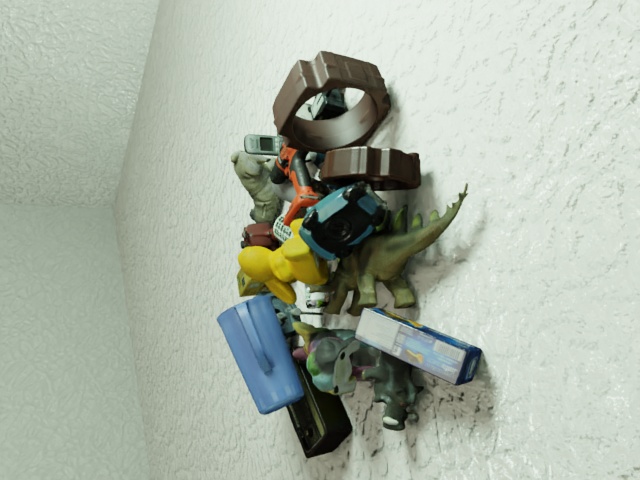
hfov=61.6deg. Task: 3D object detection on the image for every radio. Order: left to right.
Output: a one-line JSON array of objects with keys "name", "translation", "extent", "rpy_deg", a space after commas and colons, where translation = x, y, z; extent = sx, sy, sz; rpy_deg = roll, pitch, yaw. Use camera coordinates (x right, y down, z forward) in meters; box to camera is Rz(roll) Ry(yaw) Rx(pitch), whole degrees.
[{"name": "radio", "translation": [-0.021, 0.369, 1.236], "extent": [0.131, 0.073, 0.230], "rpy_deg": [-63, 39, 36]}]

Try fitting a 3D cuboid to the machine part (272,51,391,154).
[{"name": "machine part", "translation": [0.021, -0.267, 1.068], "extent": [0.201, 0.201, 0.087], "rpy_deg": [-51, 44, 46]}]

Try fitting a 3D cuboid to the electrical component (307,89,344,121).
[{"name": "electrical component", "translation": [0.019, -0.305, 1.170], "extent": [0.119, 0.048, 0.075], "rpy_deg": [-57, 37, 39]}]

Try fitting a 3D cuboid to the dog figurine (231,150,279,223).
[{"name": "dog figurine", "translation": [-0.174, -0.133, 1.428], "extent": [0.121, 0.172, 0.190], "rpy_deg": [-144, 67, -66]}]

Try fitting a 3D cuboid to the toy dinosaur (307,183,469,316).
[{"name": "toy dinosaur", "translation": [0.108, 0.032, 1.010], "extent": [0.471, 0.105, 0.198], "rpy_deg": [-23, 66, 52]}]

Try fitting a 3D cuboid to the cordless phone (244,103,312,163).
[{"name": "cordless phone", "translation": [-0.098, -0.256, 1.283], "extent": [0.089, 0.184, 0.146], "rpy_deg": [-20, 72, 62]}]

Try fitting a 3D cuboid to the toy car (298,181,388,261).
[{"name": "toy car", "translation": [0.041, -0.048, 0.972], "extent": [0.161, 0.109, 0.103], "rpy_deg": [-42, 22, 22]}]

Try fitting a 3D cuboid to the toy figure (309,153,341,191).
[{"name": "toy figure", "translation": [0.013, -0.172, 1.221], "extent": [0.064, 0.058, 0.154], "rpy_deg": [59, -167, -64]}]

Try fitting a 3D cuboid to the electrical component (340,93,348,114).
[{"name": "electrical component", "translation": [0.035, -0.305, 1.219], "extent": [0.094, 0.021, 0.063], "rpy_deg": [11, 98, 59]}]

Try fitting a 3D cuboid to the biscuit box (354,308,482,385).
[{"name": "biscuit box", "translation": [0.159, 0.171, 0.887], "extent": [0.203, 0.062, 0.059], "rpy_deg": [19, 94, 36]}]

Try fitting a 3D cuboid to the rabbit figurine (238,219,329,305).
[{"name": "rabbit figurine", "translation": [-0.074, 0.043, 1.076], "extent": [0.122, 0.173, 0.162], "rpy_deg": [-86, -15, -45]}]

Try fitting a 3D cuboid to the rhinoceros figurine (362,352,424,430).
[{"name": "rhinoceros figurine", "translation": [0.141, 0.247, 0.980], "extent": [0.112, 0.073, 0.190], "rpy_deg": [9, 93, 45]}]

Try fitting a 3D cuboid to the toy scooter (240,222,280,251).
[{"name": "toy scooter", "translation": [-0.159, -0.002, 1.423], "extent": [0.184, 0.135, 0.075], "rpy_deg": [-30, 65, 56]}]

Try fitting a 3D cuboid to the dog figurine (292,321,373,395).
[{"name": "dog figurine", "translation": [0.002, 0.233, 1.115], "extent": [0.219, 0.191, 0.108], "rpy_deg": [5, 99, 44]}]

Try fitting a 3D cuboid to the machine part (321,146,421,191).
[{"name": "machine part", "translation": [0.092, -0.127, 0.969], "extent": [0.179, 0.179, 0.056], "rpy_deg": [-3, 84, 59]}]

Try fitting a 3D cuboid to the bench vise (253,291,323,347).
[{"name": "bench vise", "translation": [-0.095, 0.222, 1.329], "extent": [0.240, 0.129, 0.223], "rpy_deg": [-35, 62, 58]}]

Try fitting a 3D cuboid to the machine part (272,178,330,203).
[{"name": "machine part", "translation": [-0.049, -0.121, 1.300], "extent": [0.243, 0.079, 0.079], "rpy_deg": [30, 114, 57]}]

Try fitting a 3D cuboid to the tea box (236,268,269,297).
[{"name": "tea box", "translation": [-0.159, 0.095, 1.427], "extent": [0.169, 0.098, 0.068], "rpy_deg": [133, 130, -61]}]
